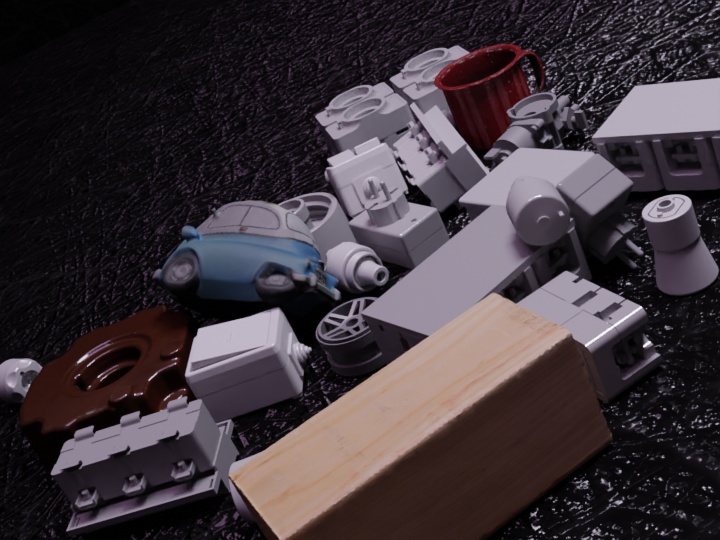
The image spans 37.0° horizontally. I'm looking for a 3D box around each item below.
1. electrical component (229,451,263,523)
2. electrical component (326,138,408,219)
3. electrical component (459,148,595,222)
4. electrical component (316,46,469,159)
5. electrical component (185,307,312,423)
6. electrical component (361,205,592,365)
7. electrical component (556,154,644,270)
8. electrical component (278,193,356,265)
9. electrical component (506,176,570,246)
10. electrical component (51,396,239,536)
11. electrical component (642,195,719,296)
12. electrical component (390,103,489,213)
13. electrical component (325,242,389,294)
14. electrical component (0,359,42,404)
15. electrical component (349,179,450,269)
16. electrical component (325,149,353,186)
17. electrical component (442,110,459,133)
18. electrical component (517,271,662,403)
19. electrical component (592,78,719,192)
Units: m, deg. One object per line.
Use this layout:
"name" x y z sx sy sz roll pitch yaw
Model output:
"electrical component" -0.048 0.143 0.715 0.077 0.043 0.079 -20 3 11
"electrical component" 0.005 -0.091 1.055 0.062 0.061 0.096 -25 7 -2
"electrical component" 0.149 -0.060 0.920 0.100 0.048 0.100 -40 30 -27
"electrical component" 0.051 -0.184 1.213 0.186 0.060 0.105 -27 27 -3
"electrical component" -0.087 0.072 0.871 0.096 0.061 0.061 -20 27 10
"electrical component" 0.091 0.022 0.809 0.150 0.061 0.089 -39 30 -25
"electrical component" 0.185 -0.030 0.821 0.047 0.083 0.076 -37 67 -22
"electrical component" -0.061 -0.033 1.038 0.108 0.060 0.108 -20 27 11
"electrical component" 0.127 -0.049 0.788 0.040 0.040 0.078 -22 27 6
"electrical component" -0.161 0.144 0.802 0.121 0.063 0.078 -18 28 14
"electrical component" 0.226 -0.020 0.765 0.044 0.065 0.044 -20 27 11
"electrical component" 0.076 -0.106 1.042 0.063 0.078 0.121 -39 26 9
"electrical component" 0.000 0.000 0.946 0.043 0.043 0.062 -38 31 -24
"electrical component" -0.335 0.107 1.039 0.062 0.043 0.043 -3 34 40
"electrical component" 0.028 -0.049 0.975 0.047 0.075 0.083 -38 29 -23
"electrical component" -0.006 -0.106 1.142 0.062 0.043 0.043 -16 28 20
"electrical component" 0.097 -0.157 1.155 0.061 0.035 0.035 -27 27 -9
"electrical component" 0.149 0.046 0.729 0.056 0.050 0.089 -32 28 -14
"electrical component" 0.283 -0.108 0.878 0.150 0.061 0.089 2 38 43
